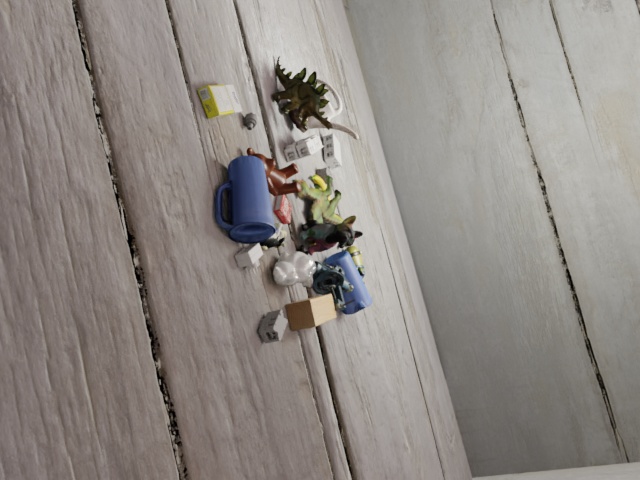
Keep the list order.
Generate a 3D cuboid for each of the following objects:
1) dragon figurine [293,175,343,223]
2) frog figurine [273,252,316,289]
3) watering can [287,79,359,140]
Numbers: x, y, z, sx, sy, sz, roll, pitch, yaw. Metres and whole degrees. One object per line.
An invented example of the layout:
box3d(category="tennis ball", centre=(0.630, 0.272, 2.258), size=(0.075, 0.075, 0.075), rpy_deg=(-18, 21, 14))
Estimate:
box3d(category="dragon figurine", centre=(0.006, -0.107, 2.132), size=(0.403, 0.122, 0.248), rpy_deg=(59, 41, -31))
box3d(category="frog figurine", centre=(-0.092, 0.090, 1.656), size=(0.140, 0.122, 0.158), rpy_deg=(48, 13, 35))
box3d(category="watering can", centre=(-0.001, -0.521, 2.152), size=(0.352, 0.224, 0.102), rpy_deg=(61, -1, 18))
